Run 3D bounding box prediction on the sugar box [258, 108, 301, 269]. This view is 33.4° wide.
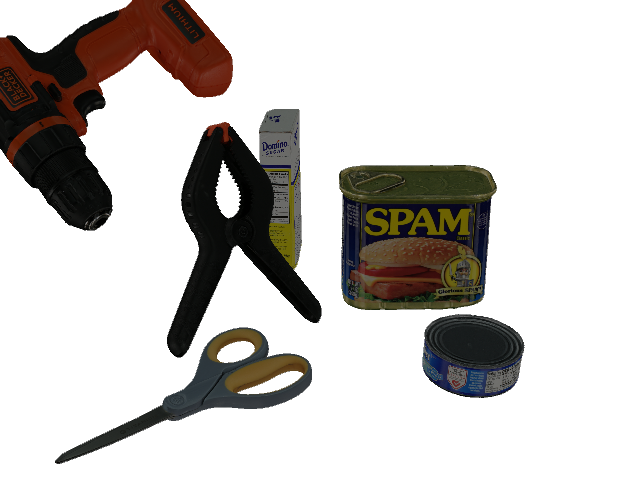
[{"bbox_3d":[-0.048,-0.061,1.276,0.048,0.176,0.093,-1,23,5],"label":"sugar box"}]

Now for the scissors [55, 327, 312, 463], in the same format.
[{"bbox_3d":[-0.106,0.110,0.798,0.201,0.016,0.096,-11,34,-19],"label":"scissors"}]

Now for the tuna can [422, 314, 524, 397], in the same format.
[{"bbox_3d":[0.131,0.100,0.925,0.086,0.034,0.086,3,26,-2],"label":"tuna can"}]

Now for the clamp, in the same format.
[{"bbox_3d":[-0.072,-0.003,0.992,0.164,0.210,0.036,-3,0,-36],"label":"clamp"}]

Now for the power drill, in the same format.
[{"bbox_3d":[-0.162,-0.112,0.814,0.187,0.184,0.057,-31,-16,-29],"label":"power drill"}]

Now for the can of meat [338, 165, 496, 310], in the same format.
[{"bbox_3d":[0.063,-0.002,0.713,0.102,0.084,0.057,0,24,-1],"label":"can of meat"}]
